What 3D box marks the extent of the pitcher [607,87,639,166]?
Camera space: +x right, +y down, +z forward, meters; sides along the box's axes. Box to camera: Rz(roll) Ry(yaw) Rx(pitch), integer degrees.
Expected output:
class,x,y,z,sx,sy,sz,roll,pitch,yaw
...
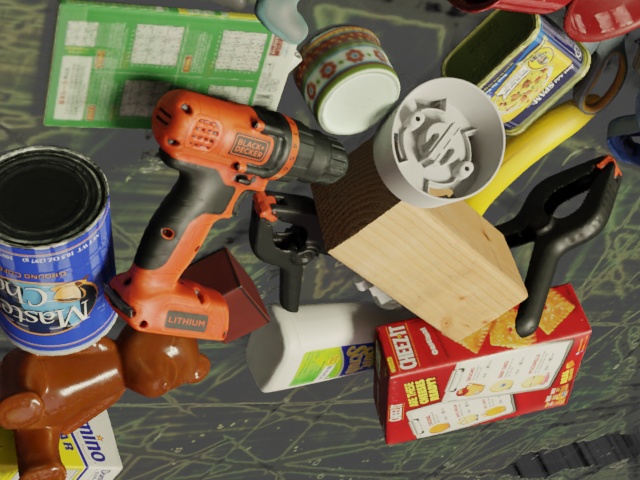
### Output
class,x,y,z,sx,sy,sz,roll,pitch,yaw
pitcher,0.358,-0.099,0.997,0.149,0.145,0.242,-42,156,15

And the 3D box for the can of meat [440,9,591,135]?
class,x,y,z,sx,sy,sz,roll,pitch,yaw
can of meat,0.165,-0.149,0.912,0.102,0.057,0.083,-43,140,23

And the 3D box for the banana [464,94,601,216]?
class,x,y,z,sx,sy,sz,roll,pitch,yaw
banana,0.189,-0.076,1.043,0.198,0.037,0.069,-46,159,28

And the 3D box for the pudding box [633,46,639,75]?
class,x,y,z,sx,sy,sz,roll,pitch,yaw
pudding box,0.342,-0.192,0.969,0.090,0.039,0.113,-22,153,-7

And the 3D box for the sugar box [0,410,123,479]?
class,x,y,z,sx,sy,sz,roll,pitch,yaw
sugar box,-0.285,0.193,1.039,0.175,0.093,0.048,9,133,-41

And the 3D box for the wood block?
class,x,y,z,sx,sy,sz,roll,pitch,yaw
wood block,0.095,0.001,0.995,0.090,0.091,0.205,-35,133,22

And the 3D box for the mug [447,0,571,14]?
class,x,y,z,sx,sy,sz,roll,pitch,yaw
mug,0.146,-0.223,0.787,0.081,0.093,0.117,-2,104,-38

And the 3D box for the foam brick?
class,x,y,z,sx,sy,sz,roll,pitch,yaw
foam brick,-0.091,0.053,1.016,0.051,0.053,0.078,-28,144,3

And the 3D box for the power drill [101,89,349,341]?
class,x,y,z,sx,sy,sz,roll,pitch,yaw
power drill,-0.075,-0.016,0.830,0.184,0.057,0.188,12,107,-43

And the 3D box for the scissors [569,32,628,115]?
class,x,y,z,sx,sy,sz,roll,pitch,yaw
scissors,0.247,-0.197,0.933,0.096,0.016,0.202,-2,130,-12

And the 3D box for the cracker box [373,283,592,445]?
class,x,y,z,sx,sy,sz,roll,pitch,yaw
cracker box,0.166,0.134,1.141,0.213,0.072,0.164,-11,145,-6

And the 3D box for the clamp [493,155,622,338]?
class,x,y,z,sx,sy,sz,roll,pitch,yaw
clamp,0.228,-0.002,1.077,0.210,0.165,0.036,-38,131,1

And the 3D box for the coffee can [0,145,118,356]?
class,x,y,z,sx,sy,sz,roll,pitch,yaw
coffee can,-0.213,0.010,0.839,0.102,0.103,0.140,-14,143,-17

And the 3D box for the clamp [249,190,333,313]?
class,x,y,z,sx,sy,sz,roll,pitch,yaw
clamp,-0.007,0.001,1.014,0.120,0.039,0.171,-31,145,-1

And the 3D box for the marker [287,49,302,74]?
class,x,y,z,sx,sy,sz,roll,pitch,yaw
marker,-0.062,-0.109,0.851,0.121,0.020,0.020,-41,142,21

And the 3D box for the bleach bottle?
class,x,y,z,sx,sy,sz,roll,pitch,yaw
bleach bottle,0.049,0.104,1.163,0.250,0.068,0.103,-6,142,-30

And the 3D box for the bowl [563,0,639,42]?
class,x,y,z,sx,sy,sz,roll,pitch,yaw
bowl,0.252,-0.229,0.844,0.162,0.055,0.162,-23,161,-9
